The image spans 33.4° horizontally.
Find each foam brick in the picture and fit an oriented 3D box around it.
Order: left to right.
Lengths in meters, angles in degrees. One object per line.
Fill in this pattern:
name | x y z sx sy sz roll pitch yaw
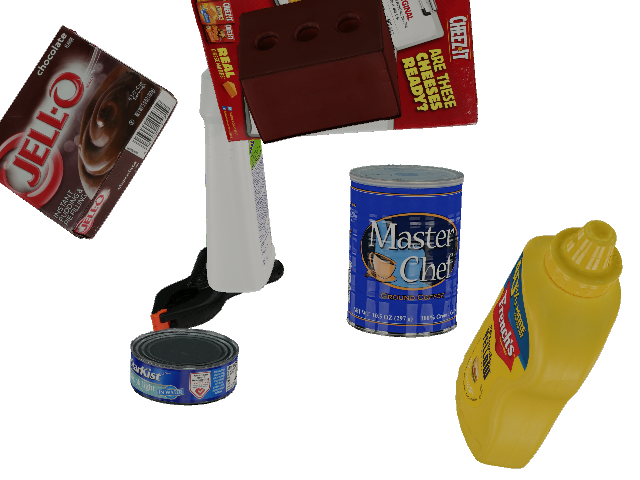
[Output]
foam brick | 0.000 -0.093 0.563 0.078 0.053 0.051 -11 -37 11

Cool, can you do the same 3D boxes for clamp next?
clamp | -0.123 0.057 1.217 0.120 0.039 0.171 0 30 29

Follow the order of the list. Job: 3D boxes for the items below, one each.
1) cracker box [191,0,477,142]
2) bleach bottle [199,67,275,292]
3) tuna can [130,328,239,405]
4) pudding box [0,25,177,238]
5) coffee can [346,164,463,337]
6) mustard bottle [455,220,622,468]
cracker box | 0.014 -0.169 0.862 0.214 0.164 0.072 -4 42 10
bleach bottle | -0.086 -0.078 1.065 0.068 0.251 0.102 1 27 4
tuna can | -0.108 0.099 0.847 0.086 0.034 0.086 4 15 -1
pudding box | -0.161 -0.071 0.707 0.090 0.113 0.039 33 -2 17
coffee can | 0.076 0.007 0.972 0.103 0.140 0.103 1 11 0
mustard bottle | 0.133 0.054 0.640 0.058 0.096 0.192 11 -39 -4
